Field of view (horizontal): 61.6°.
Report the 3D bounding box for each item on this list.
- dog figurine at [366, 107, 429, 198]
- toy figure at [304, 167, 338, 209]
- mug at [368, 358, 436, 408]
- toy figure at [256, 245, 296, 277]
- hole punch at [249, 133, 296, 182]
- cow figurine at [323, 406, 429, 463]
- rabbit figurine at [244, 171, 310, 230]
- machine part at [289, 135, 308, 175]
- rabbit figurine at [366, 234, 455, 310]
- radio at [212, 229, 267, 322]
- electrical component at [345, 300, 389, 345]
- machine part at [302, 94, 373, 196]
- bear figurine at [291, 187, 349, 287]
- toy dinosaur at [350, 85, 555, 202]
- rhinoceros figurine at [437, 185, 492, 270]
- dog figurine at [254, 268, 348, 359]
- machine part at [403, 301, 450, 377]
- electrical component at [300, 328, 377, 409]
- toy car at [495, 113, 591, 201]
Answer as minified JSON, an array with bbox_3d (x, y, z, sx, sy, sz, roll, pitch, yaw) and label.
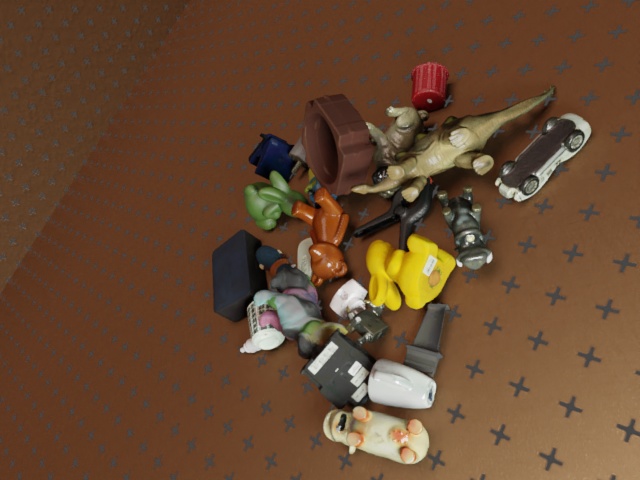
[{"bbox_3d":[0.194,-0.202,1.258,0.172,0.121,0.190,-30,60,27],"label":"dog figurine"},{"bbox_3d":[0.005,-0.150,1.391,0.089,0.082,0.180,-22,52,32],"label":"toy figure"},{"bbox_3d":[0.147,0.256,0.959,0.107,0.109,0.081,5,61,30],"label":"mug"},{"bbox_3d":[-0.107,0.063,1.357,0.155,0.057,0.064,37,101,44],"label":"toy figure"},{"bbox_3d":[-0.127,-0.226,1.531,0.115,0.142,0.092,-50,37,23],"label":"hole punch"},{"bbox_3d":[0.096,0.338,0.945,0.195,0.127,0.085,4,65,28],"label":"cow figurine"},{"bbox_3d":[-0.107,-0.112,1.431,0.170,0.158,0.121,8,57,28],"label":"rabbit figurine"},{"bbox_3d":[-0.012,-0.286,1.503,0.079,0.079,0.243,28,82,49],"label":"machine part"},{"bbox_3d":[0.161,0.062,1.079,0.173,0.121,0.162,25,96,43],"label":"rabbit figurine"},{"bbox_3d":[-0.216,0.095,1.423,0.131,0.073,0.230,-34,42,21],"label":"radio"},{"bbox_3d":[0.094,0.162,1.077,0.078,0.102,0.045,41,129,34],"label":"electrical component"},{"bbox_3d":[0.038,-0.222,1.265,0.087,0.201,0.201,-18,57,-20],"label":"machine part"},{"bbox_3d":[0.001,-0.002,1.256,0.120,0.131,0.196,-24,42,39],"label":"bear figurine"},{"bbox_3d":[0.280,-0.201,1.116,0.472,0.105,0.199,-22,21,11],"label":"toy dinosaur"},{"bbox_3d":[0.276,-0.024,1.034,0.073,0.111,0.190,-11,38,9],"label":"rhinoceros figurine"},{"bbox_3d":[-0.022,0.163,1.159,0.219,0.108,0.191,22,42,25],"label":"dog figurine"},{"bbox_3d":[0.204,0.180,1.007,0.084,0.039,0.139,7,68,50],"label":"machine part"},{"bbox_3d":[0.046,0.255,1.036,0.134,0.058,0.115,42,96,5],"label":"electrical component"},{"bbox_3d":[0.427,-0.158,1.033,0.201,0.056,0.074,-47,47,8],"label":"toy car"}]
